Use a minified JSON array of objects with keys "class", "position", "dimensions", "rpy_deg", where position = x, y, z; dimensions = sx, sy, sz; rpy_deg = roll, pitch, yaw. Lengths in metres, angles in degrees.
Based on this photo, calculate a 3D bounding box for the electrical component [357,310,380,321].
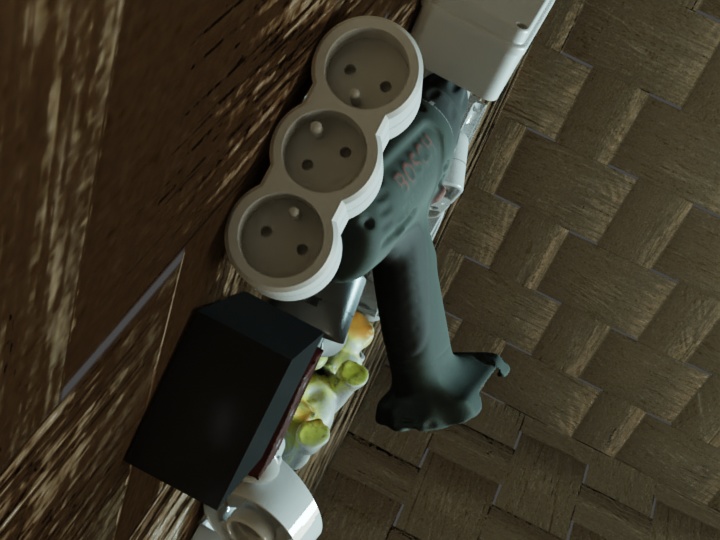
[{"class":"electrical component","position":[0.013,0.023,1.027],"dimensions":[0.043,0.077,0.079],"rpy_deg":[-60,174,-36]}]

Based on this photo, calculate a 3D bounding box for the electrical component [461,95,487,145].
[{"class":"electrical component","position":[0.084,-0.146,1.023],"dimensions":[0.050,0.056,0.089],"rpy_deg":[-65,175,15]}]

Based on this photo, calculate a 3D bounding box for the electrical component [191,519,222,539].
[{"class":"electrical component","position":[-0.130,0.251,0.925],"dimensions":[0.063,0.042,0.081],"rpy_deg":[-62,174,0]}]

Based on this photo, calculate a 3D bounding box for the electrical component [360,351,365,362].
[{"class":"electrical component","position":[-0.030,0.095,1.088],"dimensions":[0.047,0.055,0.055],"rpy_deg":[-61,176,9]}]

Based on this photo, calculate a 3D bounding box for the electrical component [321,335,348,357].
[{"class":"electrical component","position":[-0.039,0.054,0.871],"dimensions":[0.044,0.044,0.065],"rpy_deg":[-65,170,11]}]

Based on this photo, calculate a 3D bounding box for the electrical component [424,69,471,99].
[{"class":"electrical component","position":[0.056,-0.132,0.819],"dimensions":[0.055,0.055,0.047],"rpy_deg":[-50,162,-70]}]

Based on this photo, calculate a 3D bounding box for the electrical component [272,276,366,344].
[{"class":"electrical component","position":[-0.027,0.018,0.731],"dimensions":[0.055,0.055,0.047],"rpy_deg":[83,30,-81]}]

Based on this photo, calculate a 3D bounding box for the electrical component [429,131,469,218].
[{"class":"electrical component","position":[0.058,-0.090,0.944],"dimensions":[0.095,0.054,0.059],"rpy_deg":[130,-31,-71]}]

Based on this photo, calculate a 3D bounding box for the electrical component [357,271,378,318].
[{"class":"electrical component","position":[0.000,0.000,0.893],"dimensions":[0.058,0.057,0.078],"rpy_deg":[-62,175,-19]}]

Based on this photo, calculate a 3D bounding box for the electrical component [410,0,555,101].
[{"class":"electrical component","position":[0.088,-0.180,0.763],"dimensions":[0.113,0.078,0.057],"rpy_deg":[-58,175,-50]}]

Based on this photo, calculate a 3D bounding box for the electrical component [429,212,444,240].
[{"class":"electrical component","position":[0.037,-0.026,1.121],"dimensions":[0.108,0.060,0.108],"rpy_deg":[-63,175,-10]}]

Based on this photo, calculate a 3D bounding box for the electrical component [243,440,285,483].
[{"class":"electrical component","position":[-0.079,0.131,0.838],"dimensions":[0.062,0.048,0.048],"rpy_deg":[-69,-179,-50]}]

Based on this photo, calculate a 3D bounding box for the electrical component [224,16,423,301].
[{"class":"electrical component","position":[-0.015,-0.049,0.524],"dimensions":[0.138,0.052,0.073],"rpy_deg":[-63,175,-6]}]

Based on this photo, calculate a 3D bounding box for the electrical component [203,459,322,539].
[{"class":"electrical component","position":[-0.077,0.193,0.877],"dimensions":[0.064,0.099,0.099],"rpy_deg":[-51,168,-41]}]
